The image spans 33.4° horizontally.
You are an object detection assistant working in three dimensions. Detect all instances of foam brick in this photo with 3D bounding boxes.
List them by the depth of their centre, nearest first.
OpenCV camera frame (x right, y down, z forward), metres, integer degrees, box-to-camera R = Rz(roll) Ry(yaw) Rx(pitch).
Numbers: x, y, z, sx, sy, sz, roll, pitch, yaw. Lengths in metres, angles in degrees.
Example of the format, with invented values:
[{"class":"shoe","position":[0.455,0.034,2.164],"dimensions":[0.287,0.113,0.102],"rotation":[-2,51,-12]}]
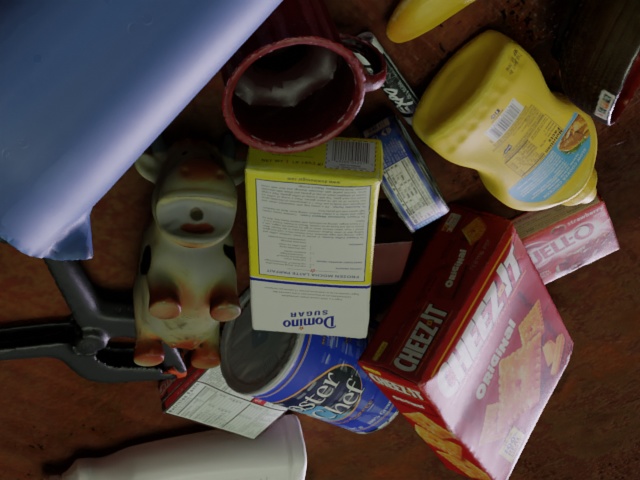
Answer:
[{"class":"foam brick","position":[0.027,0.003,0.868],"dimensions":[0.078,0.053,0.051],"rotation":[-4,136,-17]}]

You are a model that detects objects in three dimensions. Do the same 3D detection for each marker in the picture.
[{"class":"marker","position":[0.059,-0.108,0.786],"dimensions":[0.020,0.020,0.121],"rotation":[-31,137,14]}]

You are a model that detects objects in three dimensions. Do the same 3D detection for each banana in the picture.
[{"class":"banana","position":[0.136,-0.186,0.716],"dimensions":[0.198,0.037,0.069],"rotation":[-18,137,0]}]

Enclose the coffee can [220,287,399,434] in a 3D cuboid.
[{"class":"coffee can","position":[-0.002,0.102,0.924],"dimensions":[0.140,0.103,0.103],"rotation":[26,122,-38]}]

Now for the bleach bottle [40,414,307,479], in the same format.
[{"class":"bleach bottle","position":[-0.144,0.229,1.042],"dimensions":[0.250,0.068,0.103],"rotation":[-3,135,-13]}]

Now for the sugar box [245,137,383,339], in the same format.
[{"class":"sugar box","position":[-0.005,0.001,0.781],"dimensions":[0.093,0.048,0.176],"rotation":[5,140,2]}]

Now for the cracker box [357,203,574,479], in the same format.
[{"class":"cracker box","position":[0.137,0.098,0.928],"dimensions":[0.164,0.072,0.213],"rotation":[-58,140,-19]}]

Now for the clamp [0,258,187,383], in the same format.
[{"class":"clamp","position":[-0.203,0.078,0.880],"dimensions":[0.165,0.036,0.209],"rotation":[-37,135,20]}]

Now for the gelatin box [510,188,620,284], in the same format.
[{"class":"gelatin box","position":[0.213,-0.002,0.941],"dimensions":[0.089,0.030,0.073],"rotation":[-26,137,9]}]

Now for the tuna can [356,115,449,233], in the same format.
[{"class":"tuna can","position":[0.063,-0.050,0.798],"dimensions":[0.034,0.086,0.086],"rotation":[-29,137,9]}]

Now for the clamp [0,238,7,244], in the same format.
[{"class":"clamp","position":[-0.210,-0.024,0.746],"dimensions":[0.172,0.120,0.039],"rotation":[-18,102,29]}]

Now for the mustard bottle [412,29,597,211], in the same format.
[{"class":"mustard bottle","position":[0.160,-0.075,0.824],"dimensions":[0.191,0.058,0.096],"rotation":[31,101,-40]}]

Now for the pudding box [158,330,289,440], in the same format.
[{"class":"pudding box","position":[-0.078,0.134,0.981],"dimensions":[0.113,0.039,0.090],"rotation":[26,123,-35]}]

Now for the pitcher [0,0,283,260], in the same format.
[{"class":"pitcher","position":[-0.127,-0.122,0.590],"dimensions":[0.243,0.145,0.149],"rotation":[-45,147,-4]}]

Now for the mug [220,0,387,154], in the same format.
[{"class":"mug","position":[-0.013,-0.118,0.703],"dimensions":[0.117,0.081,0.093],"rotation":[-4,136,-15]}]
